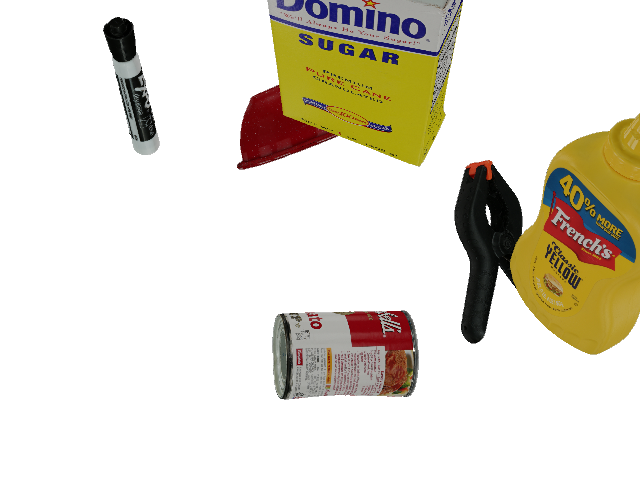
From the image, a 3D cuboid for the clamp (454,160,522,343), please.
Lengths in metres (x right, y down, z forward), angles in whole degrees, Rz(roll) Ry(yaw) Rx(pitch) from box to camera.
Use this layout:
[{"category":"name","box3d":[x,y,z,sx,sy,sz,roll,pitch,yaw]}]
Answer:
[{"category":"clamp","box3d":[0.161,0.013,1.019,0.039,0.171,0.120,-14,9,47]}]

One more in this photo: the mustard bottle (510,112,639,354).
[{"category":"mustard bottle","box3d":[0.183,-0.012,0.686,0.058,0.096,0.192,-24,-31,-23]}]

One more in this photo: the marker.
[{"category":"marker","box3d":[-0.125,-0.102,0.710,0.020,0.020,0.121,0,-34,2]}]

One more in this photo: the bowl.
[{"category":"bowl","box3d":[-0.009,-0.118,0.935,0.162,0.055,0.162,-22,9,4]}]

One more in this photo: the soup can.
[{"category":"soup can","box3d":[0.018,0.089,0.830,0.102,0.068,0.068,0,0,-12]}]

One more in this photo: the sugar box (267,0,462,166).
[{"category":"sugar box","box3d":[0.023,-0.104,0.559,0.093,0.048,0.176,21,-15,10]}]
